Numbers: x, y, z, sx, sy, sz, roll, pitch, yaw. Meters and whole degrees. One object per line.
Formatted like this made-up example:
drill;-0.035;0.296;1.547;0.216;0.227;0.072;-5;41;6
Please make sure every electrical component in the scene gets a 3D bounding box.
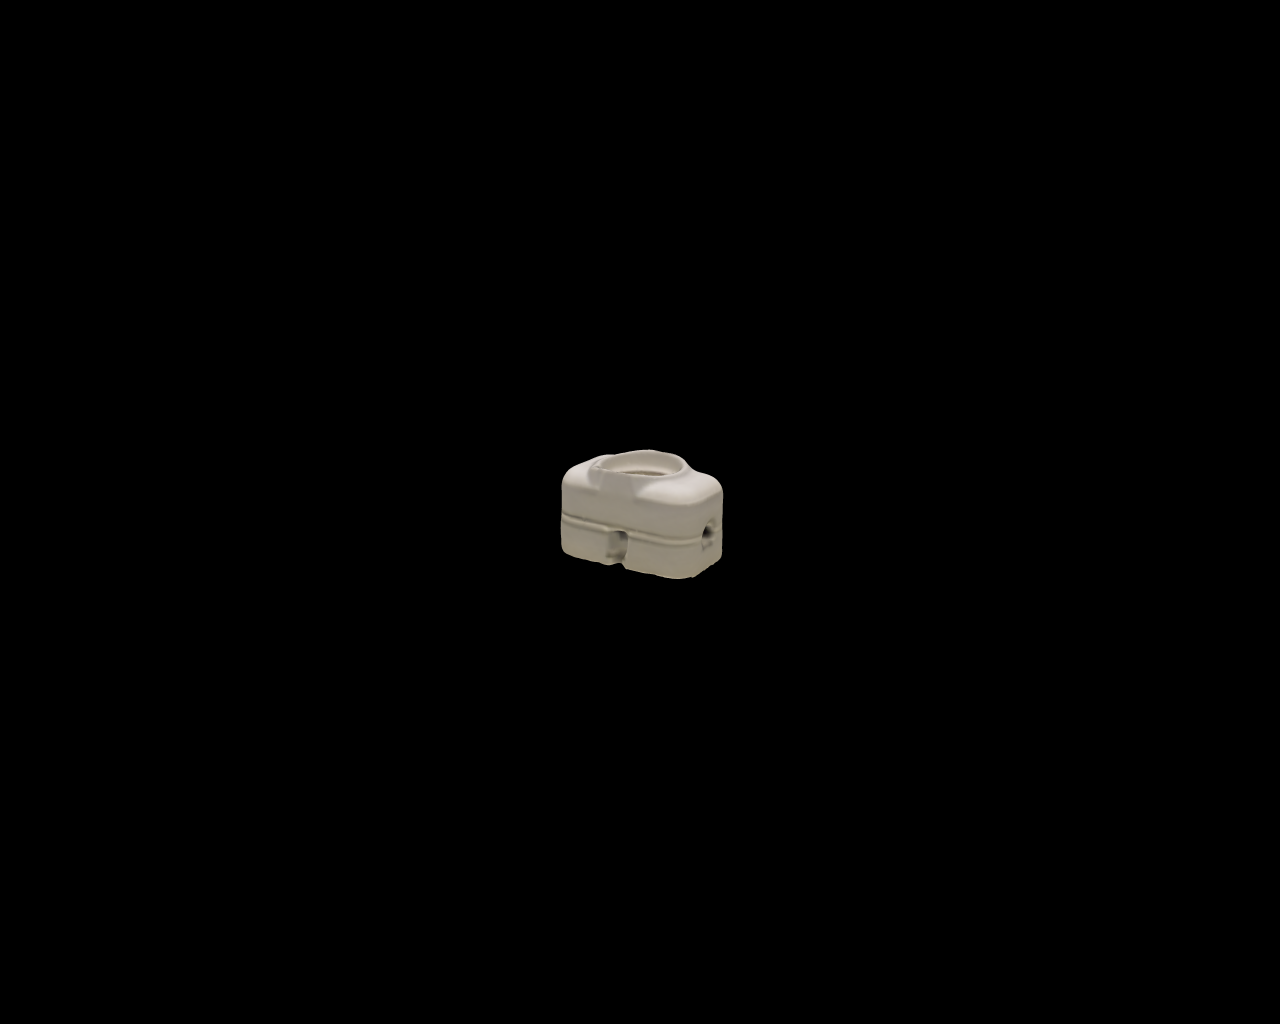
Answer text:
electrical component;0.001;-0.003;0.650;0.095;0.059;0.054;12;23;31
